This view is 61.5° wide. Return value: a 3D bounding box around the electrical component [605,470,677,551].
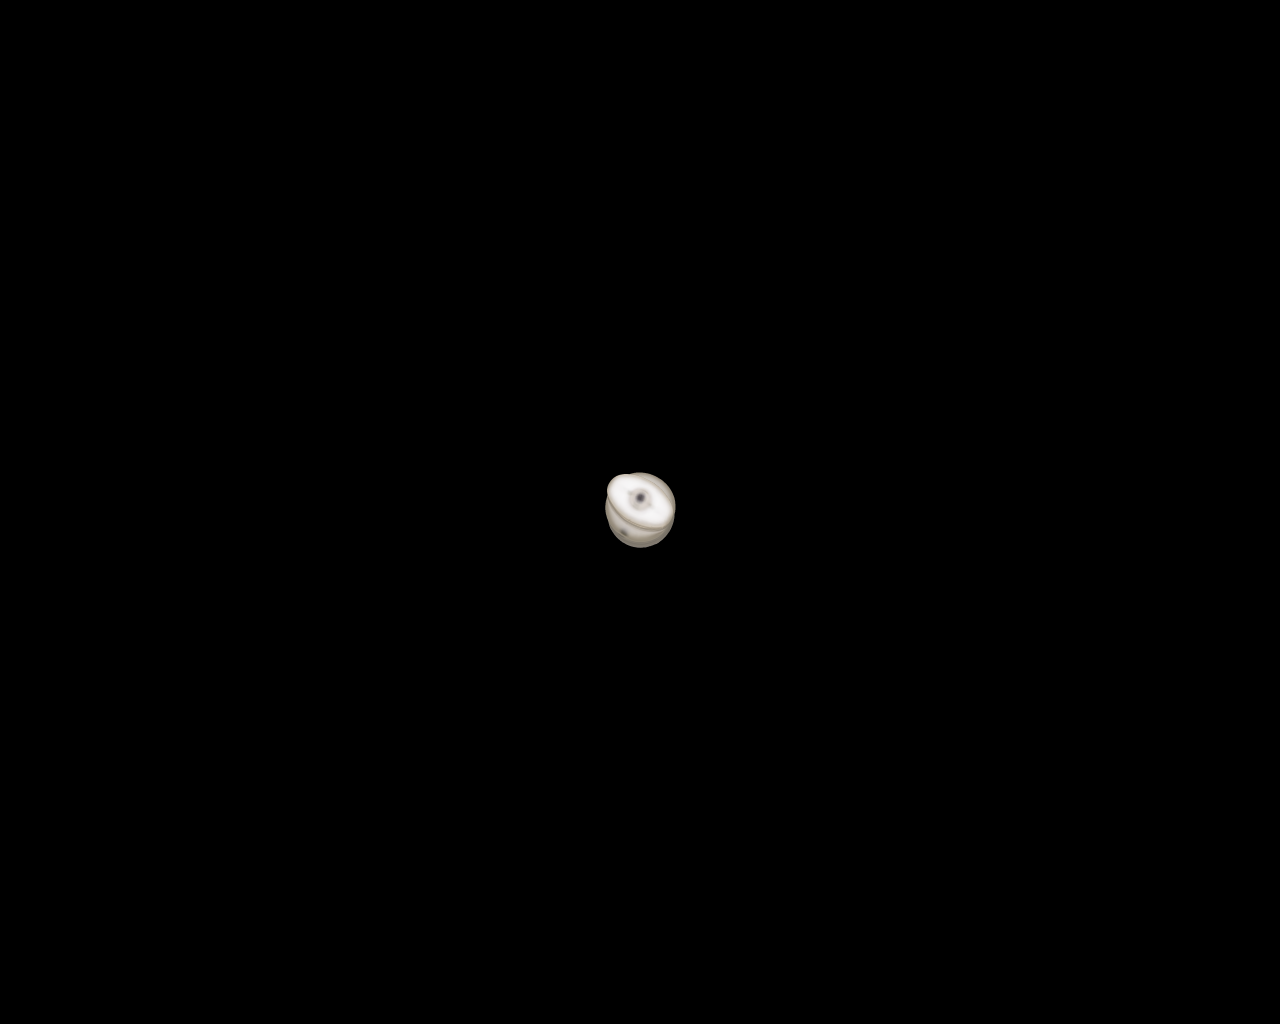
[{"bbox_3d":[0.001,-0.003,0.650,0.043,0.043,0.081,0,-9,0],"label":"electrical component"}]
